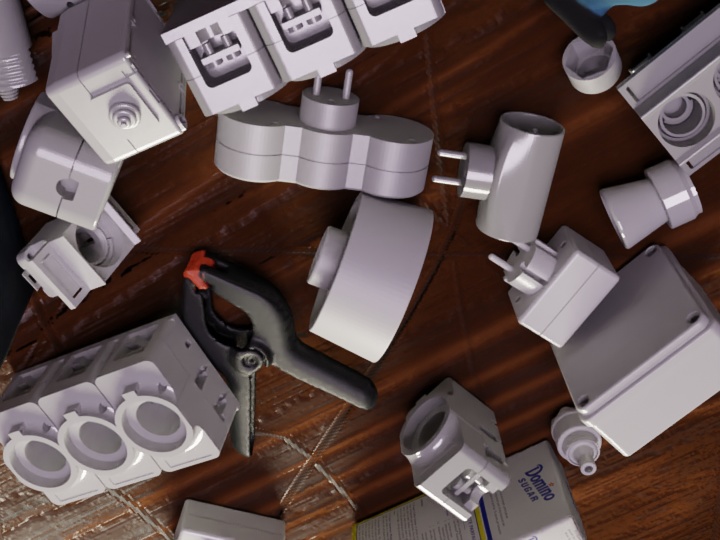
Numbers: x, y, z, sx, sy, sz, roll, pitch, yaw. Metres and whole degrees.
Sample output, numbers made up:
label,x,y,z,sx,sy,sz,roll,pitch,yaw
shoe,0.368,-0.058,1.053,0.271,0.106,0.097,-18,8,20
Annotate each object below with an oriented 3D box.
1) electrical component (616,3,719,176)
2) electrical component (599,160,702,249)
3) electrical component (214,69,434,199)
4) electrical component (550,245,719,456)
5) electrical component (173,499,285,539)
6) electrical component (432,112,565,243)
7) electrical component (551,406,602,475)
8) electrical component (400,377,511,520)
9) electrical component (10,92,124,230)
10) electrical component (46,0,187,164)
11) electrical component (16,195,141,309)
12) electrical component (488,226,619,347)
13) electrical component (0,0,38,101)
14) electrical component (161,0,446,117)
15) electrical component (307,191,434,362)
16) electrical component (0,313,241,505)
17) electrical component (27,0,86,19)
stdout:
label,x,y,z,sx,sy,sz,roll,pitch,yaw
electrical component,0.229,-0.129,0.673,0.121,0.063,0.079,-39,113,17
electrical component,0.196,-0.045,0.726,0.055,0.045,0.045,-25,116,10
electrical component,-0.021,-0.094,0.686,0.138,0.052,0.073,6,117,-6
electrical component,0.195,0.053,0.742,0.109,0.108,0.056,-41,114,17
electrical component,-0.105,0.228,0.838,0.083,0.075,0.047,15,116,-10
electrical component,0.088,-0.064,0.712,0.079,0.043,0.077,8,117,-5
electrical component,0.165,0.130,0.807,0.035,0.061,0.035,-1,118,-2
electrical component,0.067,0.127,0.785,0.056,0.089,0.050,39,110,-20
electrical component,-0.178,-0.073,0.666,0.059,0.095,0.053,21,117,-13
electrical component,-0.139,-0.108,0.613,0.061,0.096,0.061,-21,134,14
electrical component,-0.188,-0.013,0.711,0.064,0.081,0.042,-18,120,39
electrical component,0.126,0.002,0.746,0.077,0.047,0.065,31,110,-16
electrical component,-0.225,-0.143,0.657,0.043,0.043,0.081,-7,118,1
electrical component,-0.031,-0.152,0.635,0.150,0.089,0.061,-22,116,9
electrical component,0.000,0.000,0.709,0.060,0.108,0.108,21,115,-6
electrical component,-0.176,0.104,0.760,0.150,0.061,0.089,-20,117,22
electrical component,-0.155,-0.175,0.644,0.077,0.043,0.079,-30,124,13
